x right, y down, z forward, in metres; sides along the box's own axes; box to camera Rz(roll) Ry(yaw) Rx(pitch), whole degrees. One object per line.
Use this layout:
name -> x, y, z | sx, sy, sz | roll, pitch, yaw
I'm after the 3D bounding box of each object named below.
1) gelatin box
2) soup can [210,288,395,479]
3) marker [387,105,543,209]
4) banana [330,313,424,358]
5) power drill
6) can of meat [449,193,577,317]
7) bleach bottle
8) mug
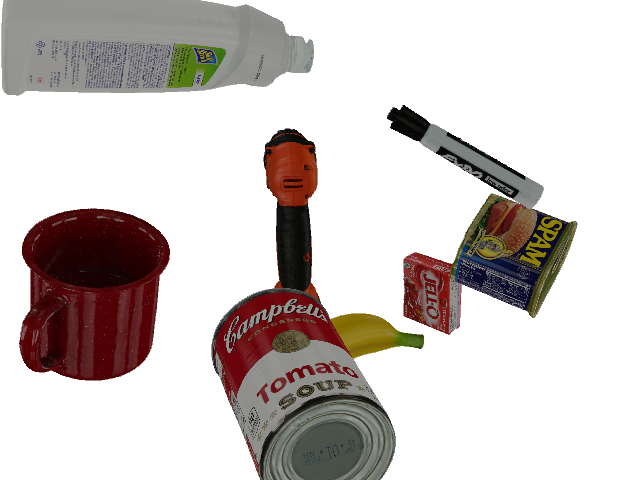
gelatin box -> 0.142, 0.067, 1.361 | 0.073, 0.089, 0.030 | 21, 35, 37
soup can -> -0.011, 0.078, 0.534 | 0.068, 0.068, 0.102 | 0, 27, -20
marker -> 0.101, -0.060, 0.749 | 0.121, 0.020, 0.020 | 30, -3, -4
banana -> 0.007, 0.095, 0.838 | 0.070, 0.037, 0.197 | 12, 24, 32
power drill -> -0.029, -0.013, 1.072 | 0.057, 0.188, 0.184 | -3, 16, -1
can of meat -> 0.176, 0.011, 0.976 | 0.084, 0.057, 0.102 | 23, 47, 18
bleach bottle -> -0.132, -0.159, 0.882 | 0.250, 0.068, 0.103 | 3, -27, -14
mug -> -0.154, 0.043, 0.694 | 0.093, 0.081, 0.117 | 20, 35, 14
